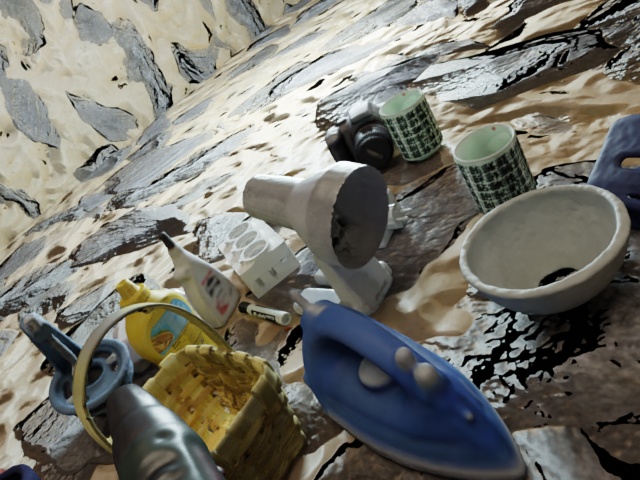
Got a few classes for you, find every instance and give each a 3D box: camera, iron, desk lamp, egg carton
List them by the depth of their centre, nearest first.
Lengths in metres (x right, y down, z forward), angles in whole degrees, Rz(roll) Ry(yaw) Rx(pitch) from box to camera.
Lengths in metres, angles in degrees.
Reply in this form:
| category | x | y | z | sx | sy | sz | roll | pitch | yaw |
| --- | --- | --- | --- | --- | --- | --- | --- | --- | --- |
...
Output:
| category | x | y | z | sx | sy | sz | roll | pitch | yaw |
| --- | --- | --- | --- | --- | --- | --- | --- | --- | --- |
| iron | 0.065 | 0.123 | 0.540 | 0.119 | 0.142 | 0.257 | -45 | 30 | -19 |
| desk lamp | 0.007 | 0.003 | 0.712 | 0.202 | 0.214 | 0.118 | -1 | 43 | 46 |
| egg carton | -0.270 | 0.147 | 0.934 | 0.150 | 0.069 | 0.107 | -35 | 28 | -2 |
| camera | 0.078 | -0.186 | 1.050 | 0.143 | 0.101 | 0.136 | -25 | 29 | 16 |

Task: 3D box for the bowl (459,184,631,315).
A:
| category | x | y | z | sx | sy | sz | roll | pitch | yaw |
| --- | --- | --- | --- | --- | --- | --- | --- | --- | --- |
| bowl | 0.235 | 0.021 | 0.590 | 0.167 | 0.075 | 0.167 | -26 | 29 | 16 |

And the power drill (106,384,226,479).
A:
| category | x | y | z | sx | sy | sz | roll | pitch | yaw |
| --- | --- | --- | --- | --- | --- | --- | --- | --- | --- |
| power drill | -0.079 | 0.228 | 0.458 | 0.076 | 0.209 | 0.228 | -43 | 29 | -15 |

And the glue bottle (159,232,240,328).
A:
| category | x | y | z | sx | sy | sz | roll | pitch | yaw |
| --- | --- | --- | --- | --- | --- | --- | --- | --- | --- |
| glue bottle | -0.193 | 0.054 | 0.887 | 0.037 | 0.173 | 0.078 | -17 | 33 | 29 |

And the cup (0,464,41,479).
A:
| category | x | y | z | sx | sy | sz | roll | pitch | yaw |
| --- | --- | --- | --- | --- | --- | --- | --- | --- | --- |
| cup | -0.365 | 0.349 | 0.695 | 0.091 | 0.095 | 0.118 | -22 | 31 | 22 |

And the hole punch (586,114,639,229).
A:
| category | x | y | z | sx | sy | sz | roll | pitch | yaw |
| --- | --- | --- | --- | --- | --- | --- | --- | --- | --- |
| hole punch | 0.345 | -0.071 | 0.599 | 0.101 | 0.091 | 0.108 | -44 | 30 | -18 |

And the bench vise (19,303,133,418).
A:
| category | x | y | z | sx | sy | sz | roll | pitch | yaw |
| --- | --- | --- | --- | --- | --- | --- | --- | --- | --- |
| bench vise | -0.360 | 0.183 | 0.813 | 0.206 | 0.220 | 0.121 | -12 | 35 | 35 |

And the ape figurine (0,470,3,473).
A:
| category | x | y | z | sx | sy | sz | roll | pitch | yaw |
| --- | --- | --- | --- | --- | --- | --- | --- | --- | --- |
| ape figurine | -0.443 | 0.345 | 0.786 | 0.076 | 0.092 | 0.078 | -12 | 35 | 35 |
